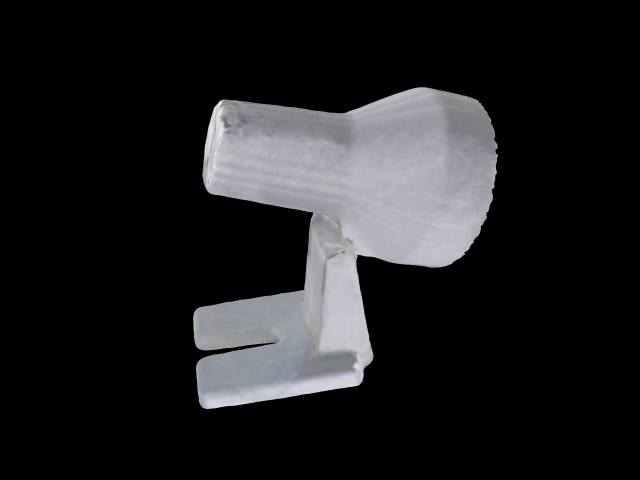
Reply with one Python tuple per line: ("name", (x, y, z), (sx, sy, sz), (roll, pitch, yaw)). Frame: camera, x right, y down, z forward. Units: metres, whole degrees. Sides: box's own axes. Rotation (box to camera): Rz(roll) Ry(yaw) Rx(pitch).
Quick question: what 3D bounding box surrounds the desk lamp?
("desk lamp", (0.004, 0.001, 0.400), (0.203, 0.214, 0.117), (-8, 35, -11))
